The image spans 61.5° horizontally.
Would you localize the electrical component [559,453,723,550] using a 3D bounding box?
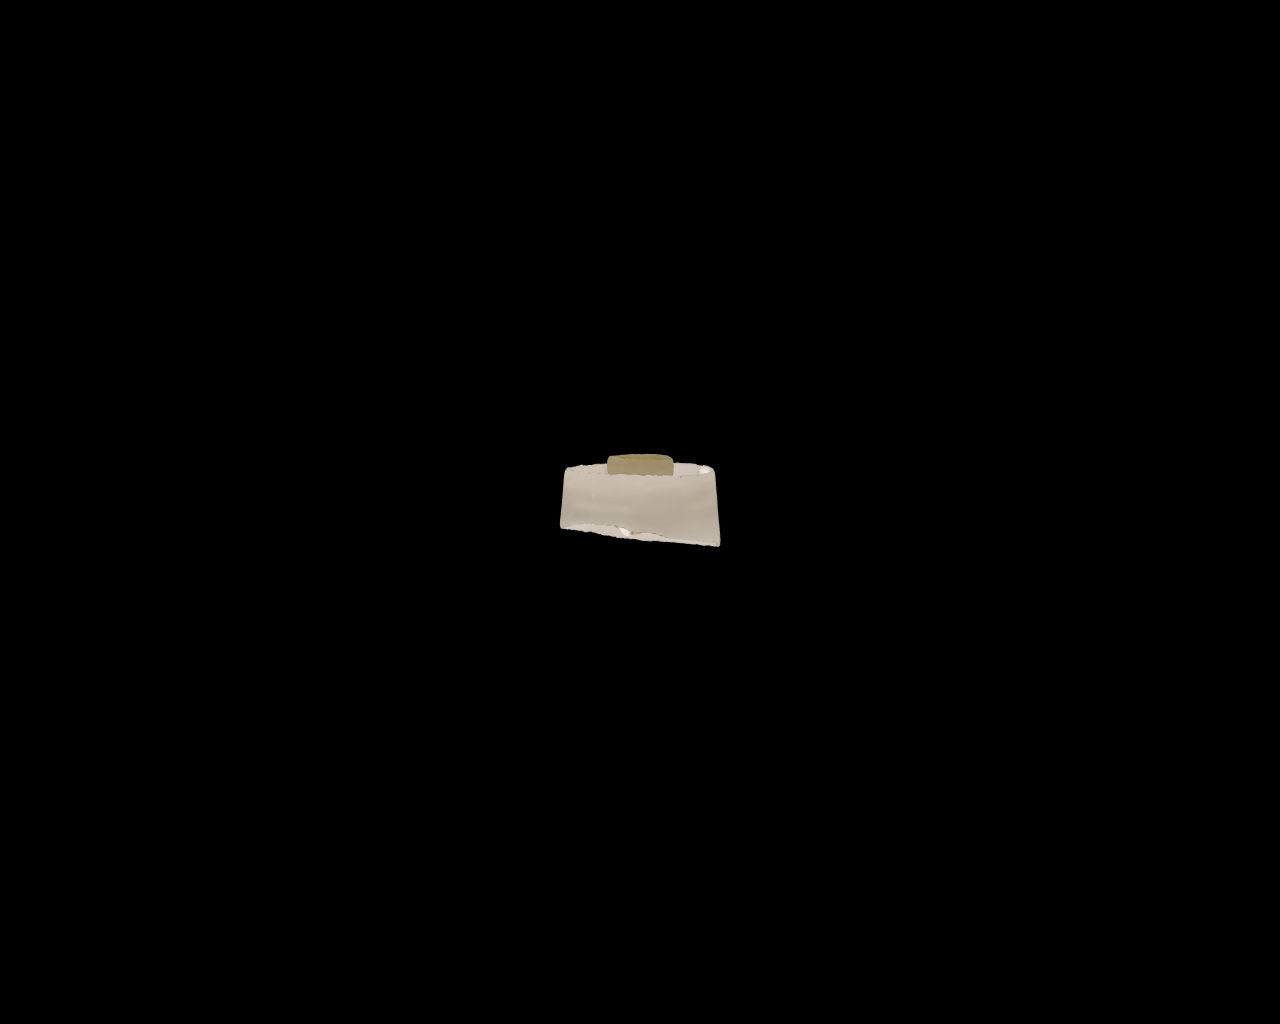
[{"bbox_3d":[0.001,-0.003,0.650,0.099,0.064,0.099,0,8,0],"label":"electrical component"}]
